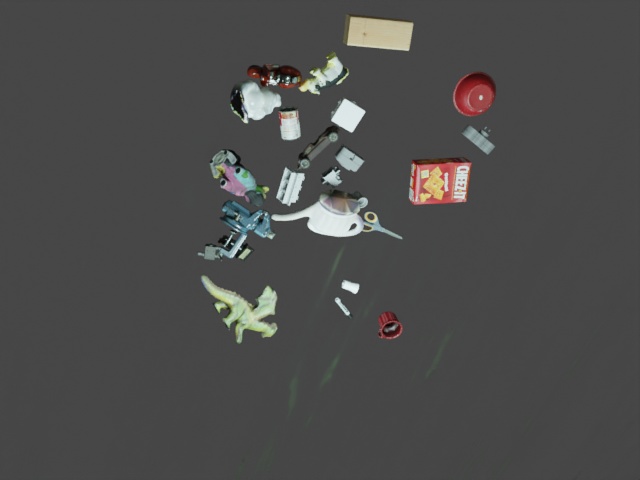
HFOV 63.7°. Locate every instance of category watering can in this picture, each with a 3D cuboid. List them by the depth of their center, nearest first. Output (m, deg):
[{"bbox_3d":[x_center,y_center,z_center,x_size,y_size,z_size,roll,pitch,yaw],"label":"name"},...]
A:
[{"bbox_3d":[0.006,-0.096,1.913,0.347,0.106,0.219,12,143,-11],"label":"watering can"}]

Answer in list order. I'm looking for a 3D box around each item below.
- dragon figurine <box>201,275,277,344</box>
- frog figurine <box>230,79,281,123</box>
[{"bbox_3d":[-0.292,0.259,2.077,0.244,0.124,0.402,-28,119,-13],"label":"dragon figurine"},{"bbox_3d":[-0.217,-0.476,1.734,0.161,0.123,0.135,-32,113,-32],"label":"frog figurine"}]
